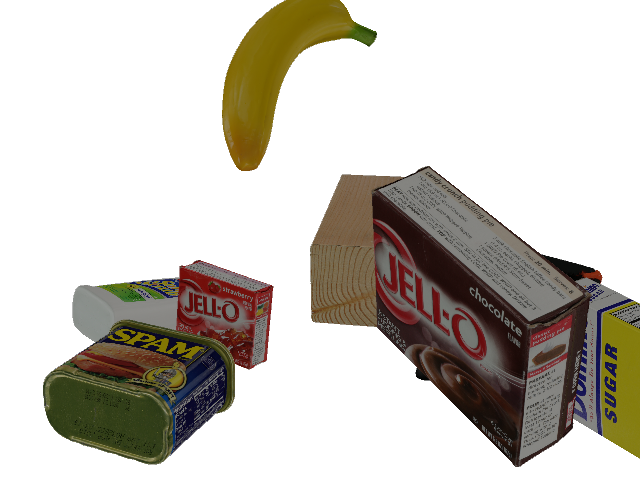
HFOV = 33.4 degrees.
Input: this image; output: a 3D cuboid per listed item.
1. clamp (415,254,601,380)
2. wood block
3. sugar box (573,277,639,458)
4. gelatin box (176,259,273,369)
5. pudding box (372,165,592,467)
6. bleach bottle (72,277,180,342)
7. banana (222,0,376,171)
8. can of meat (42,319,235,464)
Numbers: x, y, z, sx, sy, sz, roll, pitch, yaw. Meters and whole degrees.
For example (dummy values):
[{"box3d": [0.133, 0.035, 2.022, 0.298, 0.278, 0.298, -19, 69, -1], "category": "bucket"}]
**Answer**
[{"box3d": [0.164, 0.060, 1.000, 0.210, 0.164, 0.036, -2, -44, -4], "category": "clamp"}, {"box3d": [0.051, 0.006, 1.151, 0.091, 0.090, 0.206, 4, 24, 9], "category": "wood block"}, {"box3d": [0.229, 0.102, 0.724, 0.048, 0.093, 0.176, -15, 30, -38], "category": "sugar box"}, {"box3d": [-0.087, 0.065, 0.946, 0.089, 0.073, 0.030, 17, 21, 30], "category": "gelatin box"}, {"box3d": [0.068, 0.032, 0.485, 0.039, 0.090, 0.114, -27, 45, -23], "category": "pudding box"}, {"box3d": [-0.209, 0.085, 1.475, 0.250, 0.068, 0.103, -11, 26, -44], "category": "bleach bottle"}, {"box3d": [-0.024, -0.124, 0.739, 0.197, 0.069, 0.037, -51, -1, -42], "category": "banana"}, {"box3d": [-0.121, 0.100, 0.714, 0.102, 0.057, 0.083, 11, 22, 22], "category": "can of meat"}]
